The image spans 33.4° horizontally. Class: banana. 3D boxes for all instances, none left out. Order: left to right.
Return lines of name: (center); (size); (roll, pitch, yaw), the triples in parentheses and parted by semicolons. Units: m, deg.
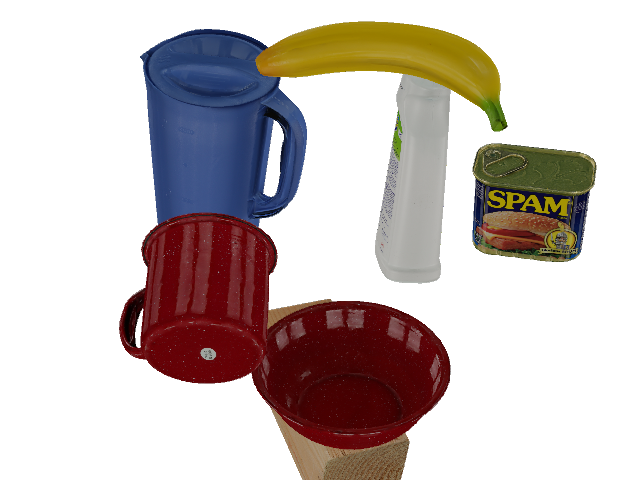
banana: (0.052, -0.135, 0.799); (0.198, 0.069, 0.037); (14, -38, 17)

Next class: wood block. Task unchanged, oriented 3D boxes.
wood block: (0.005, 0.168, 1.116); (0.090, 0.090, 0.206); (-10, 43, -20)

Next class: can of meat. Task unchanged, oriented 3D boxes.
can of meat: (0.183, -0.031, 0.929); (0.102, 0.084, 0.057); (8, 42, 13)

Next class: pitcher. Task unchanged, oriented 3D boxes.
pitcher: (-0.104, -0.079, 1.097); (0.144, 0.243, 0.149); (-7, 44, -15)

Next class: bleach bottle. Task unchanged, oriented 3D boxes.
bleach bottle: (0.106, -0.086, 1.154); (0.068, 0.251, 0.102); (1, 26, -9)

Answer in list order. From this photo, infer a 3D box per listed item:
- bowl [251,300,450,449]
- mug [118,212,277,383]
bowl: (0.025, 0.119, 0.878); (0.162, 0.055, 0.162); (-1, 35, 0)
mug: (-0.086, 0.045, 0.711); (0.117, 0.081, 0.093); (-18, -40, 22)
